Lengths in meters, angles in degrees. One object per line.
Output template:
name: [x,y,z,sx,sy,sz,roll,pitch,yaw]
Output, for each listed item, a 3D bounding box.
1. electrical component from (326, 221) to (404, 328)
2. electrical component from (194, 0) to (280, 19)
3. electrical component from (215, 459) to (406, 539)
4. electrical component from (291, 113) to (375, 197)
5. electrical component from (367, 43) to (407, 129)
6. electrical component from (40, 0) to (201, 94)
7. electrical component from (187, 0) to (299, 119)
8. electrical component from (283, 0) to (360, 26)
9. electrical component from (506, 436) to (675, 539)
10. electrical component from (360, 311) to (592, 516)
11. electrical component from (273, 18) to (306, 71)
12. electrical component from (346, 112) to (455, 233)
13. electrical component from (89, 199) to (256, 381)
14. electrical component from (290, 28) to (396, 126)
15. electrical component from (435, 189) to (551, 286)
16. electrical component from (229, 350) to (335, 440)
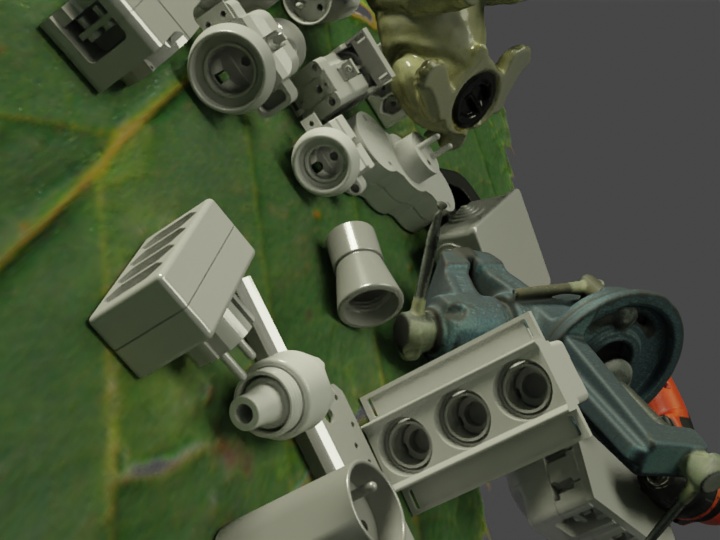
electrical component: [0.000,0.000,0.711,0.044,0.044,0.065,34,29,-44]
electrical component: [-0.083,-0.213,0.751,0.052,0.074,0.138,58,24,-3]
electrical component: [-0.012,0.129,0.491,0.079,0.077,0.044,41,29,-38]
electrical component: [-0.021,-0.078,0.754,0.066,0.048,0.055,57,16,-7]
electrical component: [0.034,-0.172,0.968,0.065,0.047,0.077,57,24,-5]
electrical component: [-0.129,-0.142,0.606,0.055,0.050,0.089,50,26,-20]
electrical component: [-0.077,-0.132,0.691,0.078,0.058,0.057,56,21,-11]
electrical component: [-0.041,-0.247,0.910,0.079,0.043,0.077,57,24,-4]
electrical component: [0.178,0.175,0.832,0.150,0.062,0.089,39,31,-39]
electrical component: [0.071,0.086,0.649,0.063,0.121,0.078,0,63,-64]
electrical component: [-0.059,-0.160,0.775,0.043,0.043,0.062,56,23,-8]
electrical component: [0.036,-0.082,0.835,0.138,0.074,0.052,28,39,-50]
electrical component: [-0.077,0.021,0.524,0.075,0.047,0.083,52,25,-18]
electrical component: [-0.018,-0.140,0.802,0.064,0.081,0.042,-34,94,-44]
electrical component: [0.105,-0.007,0.871,0.100,0.048,0.099,-40,113,-49]
electrical component: [-0.043,0.066,0.546,0.043,0.043,0.062,62,25,6]
